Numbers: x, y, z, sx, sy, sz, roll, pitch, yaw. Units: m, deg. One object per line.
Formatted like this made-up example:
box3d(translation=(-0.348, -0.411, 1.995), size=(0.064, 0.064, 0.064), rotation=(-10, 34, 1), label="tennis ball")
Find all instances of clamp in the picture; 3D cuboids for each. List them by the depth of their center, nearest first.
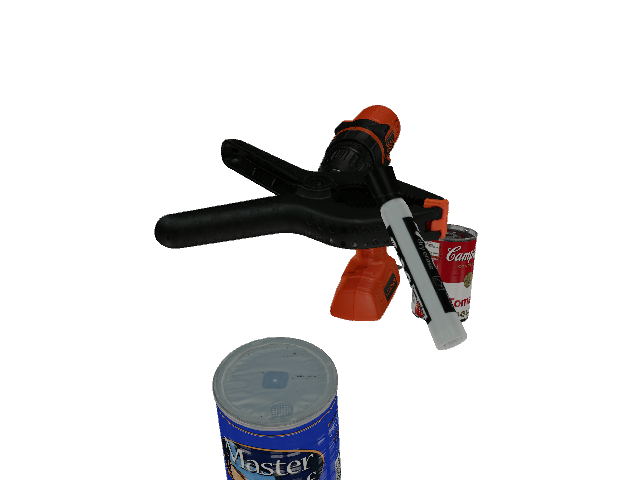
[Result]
box3d(translation=(-0.007, -0.034, 0.823), size=(0.210, 0.036, 0.164), rotation=(4, 30, 6), label="clamp")

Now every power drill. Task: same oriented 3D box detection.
box3d(translation=(0.039, -0.021, 1.017), size=(0.057, 0.188, 0.184), rotation=(7, 24, 16), label="power drill")

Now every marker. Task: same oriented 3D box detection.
box3d(translation=(0.054, 0.006, 0.626), size=(0.020, 0.121, 0.020), rotation=(-18, -22, -8), label="marker")

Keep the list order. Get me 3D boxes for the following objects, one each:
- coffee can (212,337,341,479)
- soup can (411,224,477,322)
box3d(translation=(-0.034, 0.168, 0.909), size=(0.103, 0.140, 0.103), rotation=(-2, 37, 1), label="coffee can")
box3d(translation=(0.142, 0.038, 1.230), size=(0.068, 0.102, 0.068), rotation=(3, 15, -1), label="soup can")
